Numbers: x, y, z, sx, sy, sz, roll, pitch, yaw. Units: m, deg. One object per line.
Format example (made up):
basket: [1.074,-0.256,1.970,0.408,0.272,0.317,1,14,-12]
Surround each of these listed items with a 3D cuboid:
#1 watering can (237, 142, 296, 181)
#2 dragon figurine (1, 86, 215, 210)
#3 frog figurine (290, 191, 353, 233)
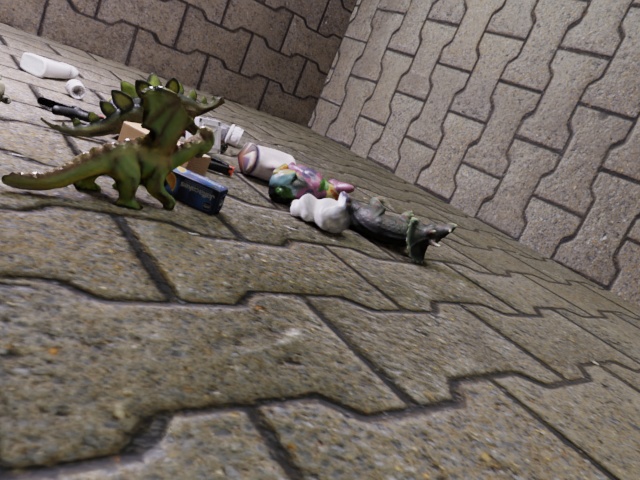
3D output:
watering can: [-0.168,-0.248,1.695,0.223,0.103,0.351,14,7,-26]
dragon figurine: [-0.346,-0.180,0.963,0.123,0.240,0.411,35,16,24]
frog figurine: [0.004,-0.070,1.384,0.159,0.120,0.140,-14,29,-1]
